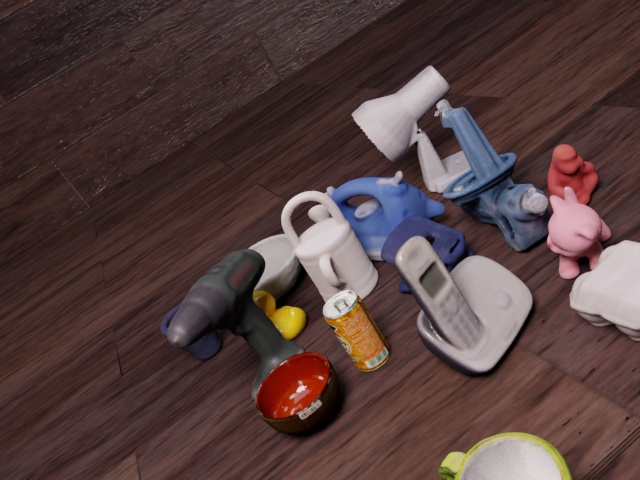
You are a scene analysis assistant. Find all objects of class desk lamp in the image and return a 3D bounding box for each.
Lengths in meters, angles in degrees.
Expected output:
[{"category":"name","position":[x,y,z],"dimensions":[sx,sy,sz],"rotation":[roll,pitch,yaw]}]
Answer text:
[{"category":"desk lamp","position":[0.190,-0.198,1.063],"dimensions":[0.203,0.214,0.118],"rotation":[-26,27,10]}]

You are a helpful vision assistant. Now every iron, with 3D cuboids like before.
[{"category":"iron","position":[0.079,-0.051,1.005],"dimensions":[0.257,0.142,0.119],"rotation":[-2,38,45]}]

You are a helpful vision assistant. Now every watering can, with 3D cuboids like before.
[{"category":"watering can","position":[0.006,0.004,0.924],"dimensions":[0.101,0.194,0.172],"rotation":[-35,26,-8]}]

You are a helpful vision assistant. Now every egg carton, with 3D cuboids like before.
[{"category":"egg carton","position":[0.351,0.059,0.607],"dimensions":[0.107,0.069,0.149],"rotation":[-40,27,-17]}]

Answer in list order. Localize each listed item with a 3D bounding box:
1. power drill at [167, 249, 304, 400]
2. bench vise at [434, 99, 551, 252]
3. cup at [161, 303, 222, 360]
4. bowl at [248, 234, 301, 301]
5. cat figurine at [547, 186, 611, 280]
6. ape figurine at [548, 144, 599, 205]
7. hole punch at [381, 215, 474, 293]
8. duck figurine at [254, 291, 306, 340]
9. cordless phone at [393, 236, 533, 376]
[{"category":"power drill","position":[-0.110,0.126,0.817],"dimensions":[0.075,0.209,0.229],"rotation":[-19,29,23]},{"category":"bench vise","position":[0.252,-0.105,0.827],"dimensions":[0.122,0.220,0.206],"rotation":[-42,28,-21]},{"category":"cup","position":[-0.201,0.156,0.991],"dimensions":[0.117,0.095,0.091],"rotation":[-22,28,18]},{"category":"bowl","position":[-0.097,0.068,1.058],"dimensions":[0.167,0.075,0.167],"rotation":[-24,27,14]},{"category":"cat figurine","position":[0.320,-0.017,0.719],"dimensions":[0.067,0.118,0.128],"rotation":[-14,31,30]},{"category":"ape figurine","position":[0.365,-0.097,0.841],"dimensions":[0.078,0.092,0.076],"rotation":[-29,26,5]},{"category":"hole punch","position":[0.161,0.019,0.854],"dimensions":[0.100,0.091,0.109],"rotation":[0,40,46]},{"category":"duck figurine","position":[-0.080,0.120,0.936],"dimensions":[0.104,0.086,0.077],"rotation":[-14,31,30]},{"category":"cordless phone","position":[0.166,0.053,0.681],"dimensions":[0.093,0.185,0.148],"rotation":[3,42,49]}]
